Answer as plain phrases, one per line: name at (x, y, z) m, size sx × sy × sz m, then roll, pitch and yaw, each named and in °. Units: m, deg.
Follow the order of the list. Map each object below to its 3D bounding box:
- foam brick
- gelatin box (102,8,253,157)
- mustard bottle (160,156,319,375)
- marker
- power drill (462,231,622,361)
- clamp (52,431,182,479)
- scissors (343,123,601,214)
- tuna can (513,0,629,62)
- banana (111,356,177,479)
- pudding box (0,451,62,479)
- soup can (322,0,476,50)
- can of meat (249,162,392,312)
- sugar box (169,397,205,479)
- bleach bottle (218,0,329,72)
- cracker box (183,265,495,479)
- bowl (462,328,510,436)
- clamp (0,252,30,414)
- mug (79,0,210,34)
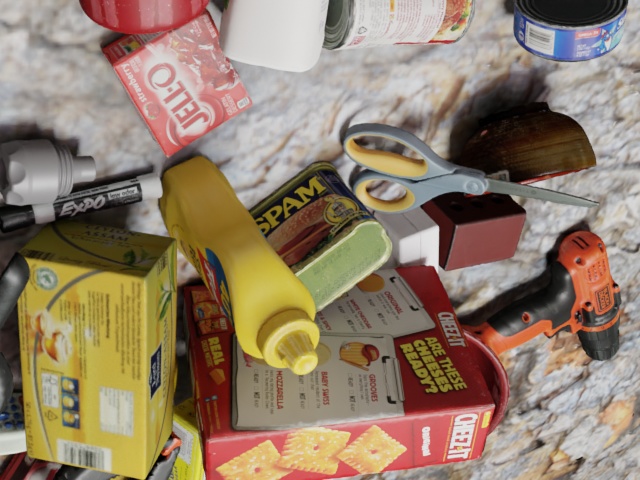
foam brick at (0.132, -0.013, 0.938) m, size 0.078 × 0.053 × 0.051 m, roll -11°, pitch 129°, yaw -27°
gelatin box at (-0.095, -0.110, 0.727) m, size 0.073 × 0.030 × 0.089 m, roll -32°, pitch 135°, yaw -7°
mustard bottle at (-0.052, 0.027, 0.748) m, size 0.058 × 0.192 × 0.096 m, roll -25°, pitch 134°, yaw -15°
marker at (-0.171, -0.026, 0.752) m, size 0.121 × 0.020 × 0.020 m, roll -15°, pitch 131°, yaw -23°
power drill at (0.223, 0.098, 1.086) m, size 0.187 × 0.057 × 0.184 m, roll -33°, pitch 132°, yaw -10°
clamp at (-0.187, 0.227, 0.820) m, size 0.209 × 0.036 × 0.164 m, roll -37°, pitch 129°, yaw -16°
scissors at (0.109, -0.036, 0.849) m, size 0.202 × 0.016 × 0.096 m, roll 22°, pitch 140°, yaw 0°
tuna can at (0.192, -0.174, 0.823) m, size 0.086 × 0.086 × 0.034 m, roll -23°, pitch 135°, yaw -17°
banana at (-0.153, 0.137, 0.858) m, size 0.069 × 0.037 × 0.198 m, roll 7°, pitch 99°, yaw -23°
pudding box at (-0.206, 0.200, 0.897) m, size 0.113 × 0.039 × 0.090 m, roll 20°, pitch 110°, yaw -43°
soup can at (0.048, -0.168, 0.746) m, size 0.102 × 0.069 × 0.068 m, roll -9°, pitch 128°, yaw -27°
can of meat at (-0.006, 0.001, 0.836) m, size 0.102 × 0.084 × 0.057 m, roll -37°, pitch 136°, yaw -2°
sugar box at (-0.055, 0.150, 0.917) m, size 0.175 × 0.048 × 0.093 m, roll -29°, pitch 140°, yaw -42°
bleach bottle at (-0.009, -0.236, 0.647) m, size 0.068 × 0.102 × 0.251 m, roll 10°, pitch 113°, yaw -4°
cracker box at (0.007, 0.104, 0.835) m, size 0.213 × 0.164 × 0.072 m, roll -5°, pitch 130°, yaw -11°
bowl at (0.093, 0.126, 0.994) m, size 0.162 × 0.055 × 0.162 m, roll 3°, pitch 121°, yaw 4°
clamp at (-0.242, 0.072, 0.726) m, size 0.120 × 0.039 × 0.171 m, roll 1°, pitch 123°, yaw 13°
mug at (-0.118, -0.176, 0.626) m, size 0.117 × 0.093 × 0.081 m, roll 3°, pitch 135°, yaw 3°
